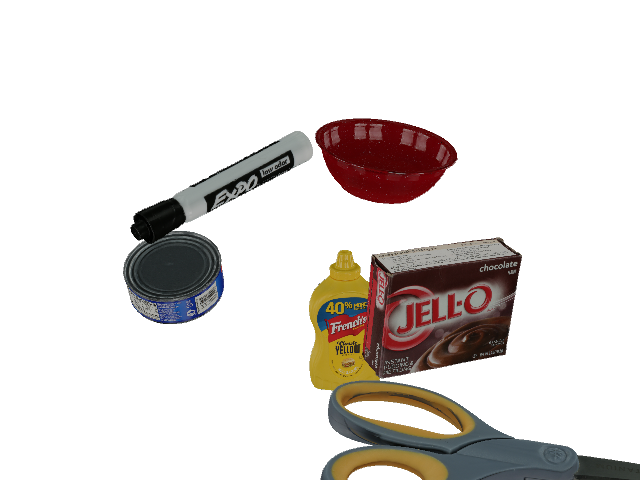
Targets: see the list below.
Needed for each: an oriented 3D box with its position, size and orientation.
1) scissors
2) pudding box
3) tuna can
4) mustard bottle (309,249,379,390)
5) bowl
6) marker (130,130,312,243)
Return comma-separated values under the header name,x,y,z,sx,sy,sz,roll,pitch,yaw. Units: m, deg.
name,x,y,z,sx,sy,sz,roll,pitch,yaw
scissors,0.088,0.106,0.460,0.202,0.016,0.096,15,32,24
pudding box,0.090,0.049,0.803,0.113,0.090,0.039,-9,31,-23
tuna can,-0.128,0.033,0.938,0.086,0.034,0.086,-3,43,2
mustard bottle,0.033,0.105,1.434,0.096,0.192,0.058,-3,19,-6
bowl,0.070,-0.085,1.209,0.162,0.055,0.162,6,27,-3
marker,-0.054,-0.030,0.597,0.120,0.020,0.020,-30,17,-31
